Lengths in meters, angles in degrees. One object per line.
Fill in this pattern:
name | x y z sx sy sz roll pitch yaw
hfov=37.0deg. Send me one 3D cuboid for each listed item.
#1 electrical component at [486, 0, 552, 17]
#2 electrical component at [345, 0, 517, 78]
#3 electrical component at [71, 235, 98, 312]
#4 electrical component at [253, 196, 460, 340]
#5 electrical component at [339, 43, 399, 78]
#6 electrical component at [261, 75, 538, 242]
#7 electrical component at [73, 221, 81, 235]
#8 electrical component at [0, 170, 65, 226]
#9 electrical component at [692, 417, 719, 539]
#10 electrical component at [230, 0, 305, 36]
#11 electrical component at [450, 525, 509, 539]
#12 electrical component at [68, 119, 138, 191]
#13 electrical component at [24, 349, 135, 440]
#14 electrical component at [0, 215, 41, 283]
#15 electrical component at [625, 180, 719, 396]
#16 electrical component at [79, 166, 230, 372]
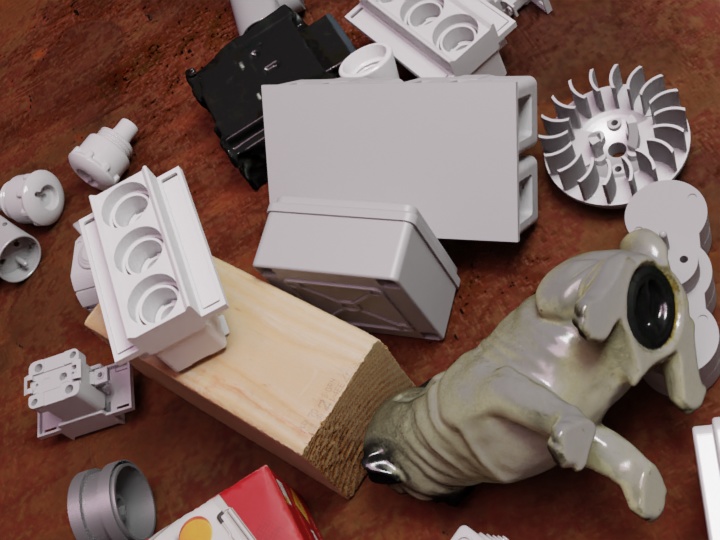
electrical component | 0.112 -0.230 0.859 0.064 0.042 0.081 -40 54 0
electrical component | 0.057 -0.187 0.844 0.079 0.063 0.121 -42 55 -4
electrical component | -0.180 0.001 0.830 0.051 0.080 0.080 -14 58 21
electrical component | 0.000 0.000 0.736 0.109 0.108 0.056 5 67 25
electrical component | 0.017 -0.136 0.830 0.044 0.065 0.044 -20 37 15
electrical component | 0.030 -0.082 0.765 0.186 0.060 0.105 4 106 24
electrical component | -0.197 -0.042 0.884 0.065 0.044 0.044 -43 55 -10
electrical component | -0.292 -0.061 0.933 0.062 0.048 0.048 -2 62 29
electrical component | 0.218 0.142 0.583 0.057 0.078 0.113 -9 59 15
electrical component | -0.074 -0.236 0.939 0.079 0.043 0.077 -23 56 9
electrical component | 0.073 0.208 0.622 0.100 0.048 0.099 31 80 38
electrical component | -0.216 -0.102 0.924 0.048 0.048 0.062 21 65 30
electrical component | -0.212 0.091 0.801 0.081 0.063 0.042 -19 56 12
electrical component | -0.324 -0.009 0.916 0.077 0.043 0.079 26 75 32
electrical component | 0.194 0.003 0.674 0.052 0.073 0.138 -6 60 20
electrical component | -0.131 0.001 0.707 0.079 0.063 0.121 -28 55 5
